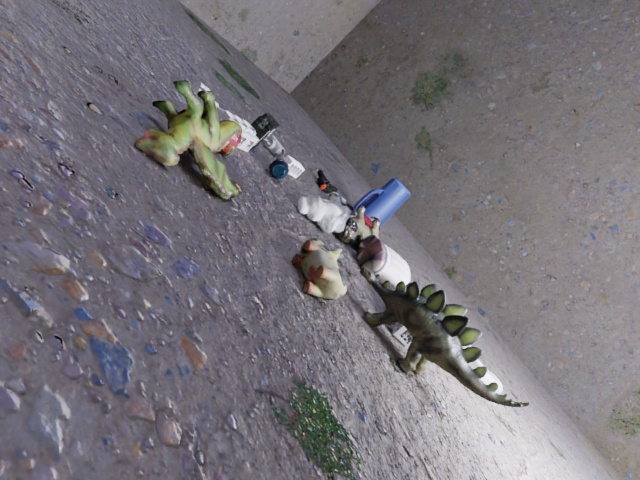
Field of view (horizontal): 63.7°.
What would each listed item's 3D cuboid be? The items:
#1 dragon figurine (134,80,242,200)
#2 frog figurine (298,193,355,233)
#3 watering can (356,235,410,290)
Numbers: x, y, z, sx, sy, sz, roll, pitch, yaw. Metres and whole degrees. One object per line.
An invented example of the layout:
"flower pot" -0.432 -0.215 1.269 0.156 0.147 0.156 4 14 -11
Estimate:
"dragon figurine" -0.242 -0.194 1.110 0.410 0.121 0.245 6 63 -65
"frog figurine" 0.005 -0.079 1.565 0.160 0.120 0.140 -9 58 -31
"watering can" 0.231 0.113 1.637 0.221 0.103 0.355 37 18 -33
